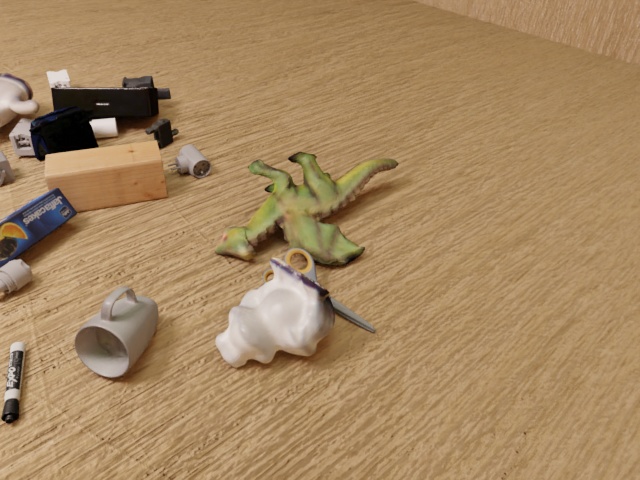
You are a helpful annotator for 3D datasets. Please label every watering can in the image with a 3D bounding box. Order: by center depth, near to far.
[{"bbox_3d":[-0.746,-0.309,1.190,0.347,0.102,0.230,-7,37,14],"label":"watering can"}]

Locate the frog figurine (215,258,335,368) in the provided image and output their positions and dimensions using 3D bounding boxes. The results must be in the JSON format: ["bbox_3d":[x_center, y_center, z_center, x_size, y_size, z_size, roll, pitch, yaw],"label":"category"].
[{"bbox_3d":[-0.061,0.121,0.732,0.138,0.121,0.160,32,81,22],"label":"frog figurine"}]

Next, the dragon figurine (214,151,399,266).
[{"bbox_3d":[0.003,-0.048,0.961,0.412,0.119,0.248,-11,57,-15],"label":"dragon figurine"}]
